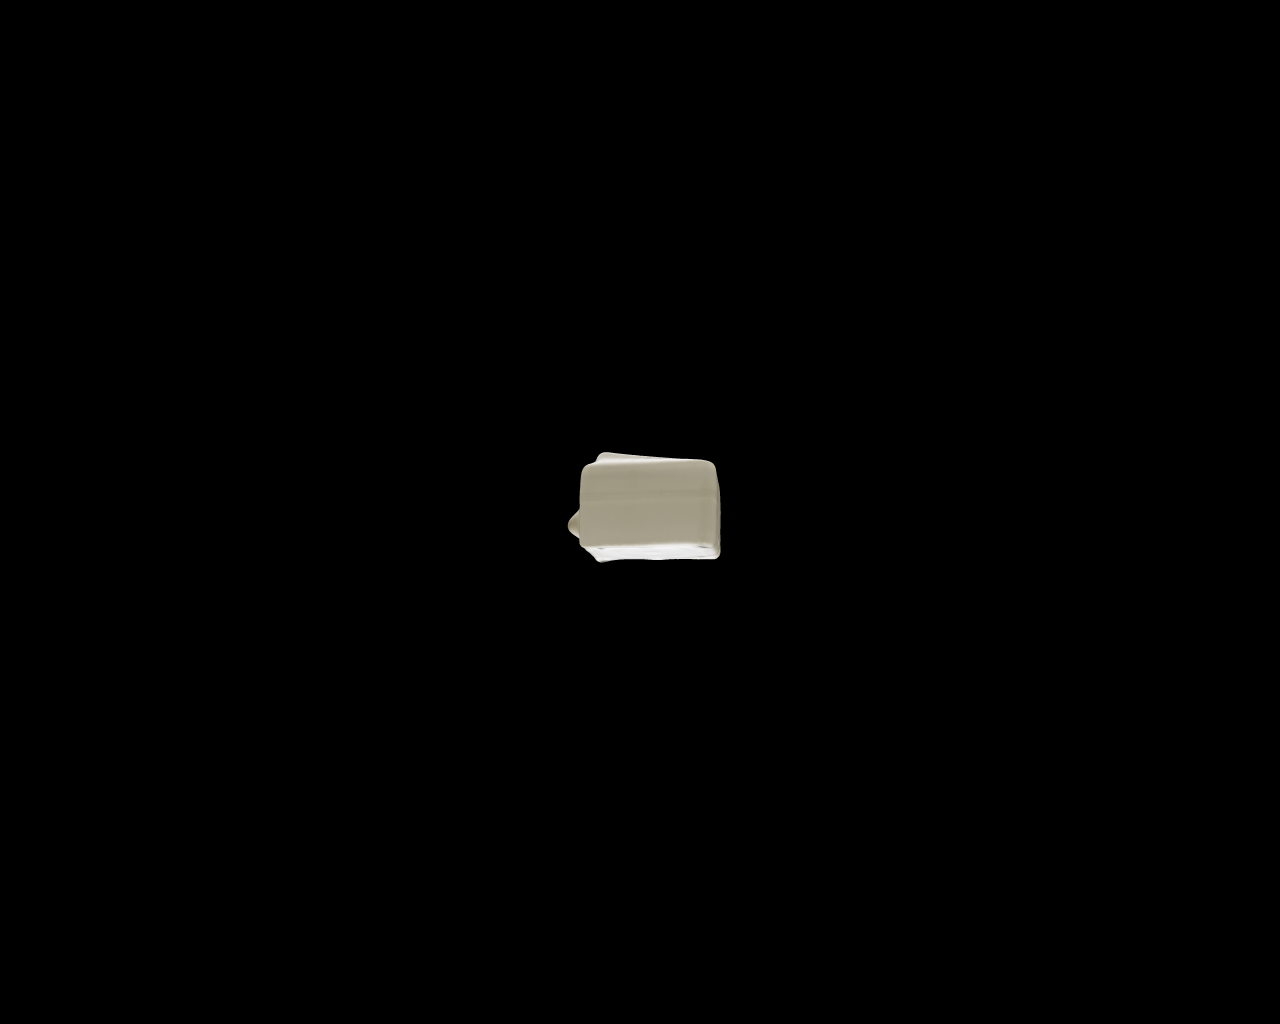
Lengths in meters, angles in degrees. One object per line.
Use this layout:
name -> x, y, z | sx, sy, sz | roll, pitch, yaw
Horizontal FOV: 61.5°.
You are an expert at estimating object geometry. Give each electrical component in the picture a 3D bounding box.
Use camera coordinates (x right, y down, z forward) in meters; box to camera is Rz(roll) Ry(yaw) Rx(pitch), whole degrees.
electrical component -> 0.001, -0.003, 0.650 | 0.096, 0.061, 0.061 | -1, -11, 7
